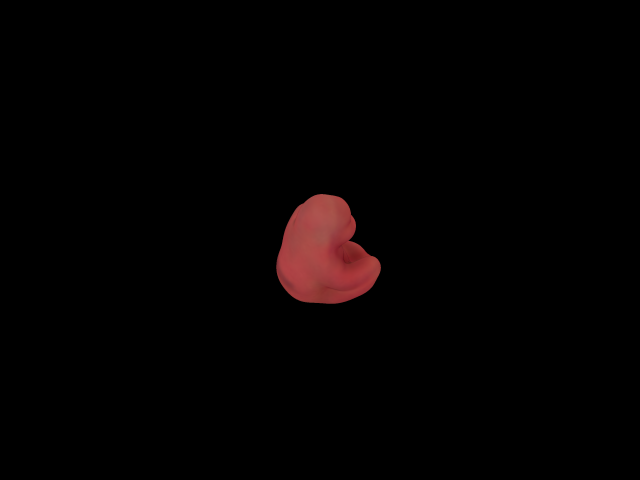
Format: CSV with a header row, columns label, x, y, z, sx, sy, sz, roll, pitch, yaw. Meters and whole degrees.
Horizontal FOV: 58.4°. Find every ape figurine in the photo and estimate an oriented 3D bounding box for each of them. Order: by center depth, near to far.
label,x,y,z,sx,sy,sz,roll,pitch,yaw
ape figurine,0.004,0.001,0.400,0.076,0.092,0.077,-22,65,-10
